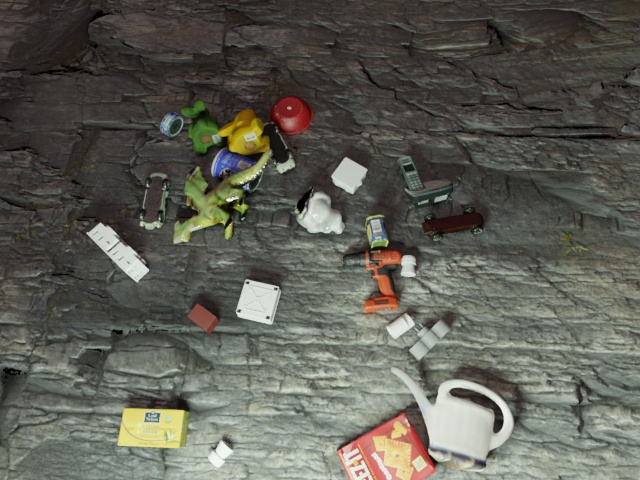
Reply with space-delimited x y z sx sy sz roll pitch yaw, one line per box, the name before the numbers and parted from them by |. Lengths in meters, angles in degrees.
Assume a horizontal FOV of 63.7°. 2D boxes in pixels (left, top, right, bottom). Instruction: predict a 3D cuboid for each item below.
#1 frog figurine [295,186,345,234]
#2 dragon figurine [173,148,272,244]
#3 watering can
frog figurine | 0.005 -0.083 1.652 0.158 0.121 0.140 29 57 -25
dragon figurine | -0.334 -0.153 1.634 0.244 0.121 0.410 30 91 16
watering can | 0.340 0.480 1.383 0.348 0.102 0.228 15 69 7
